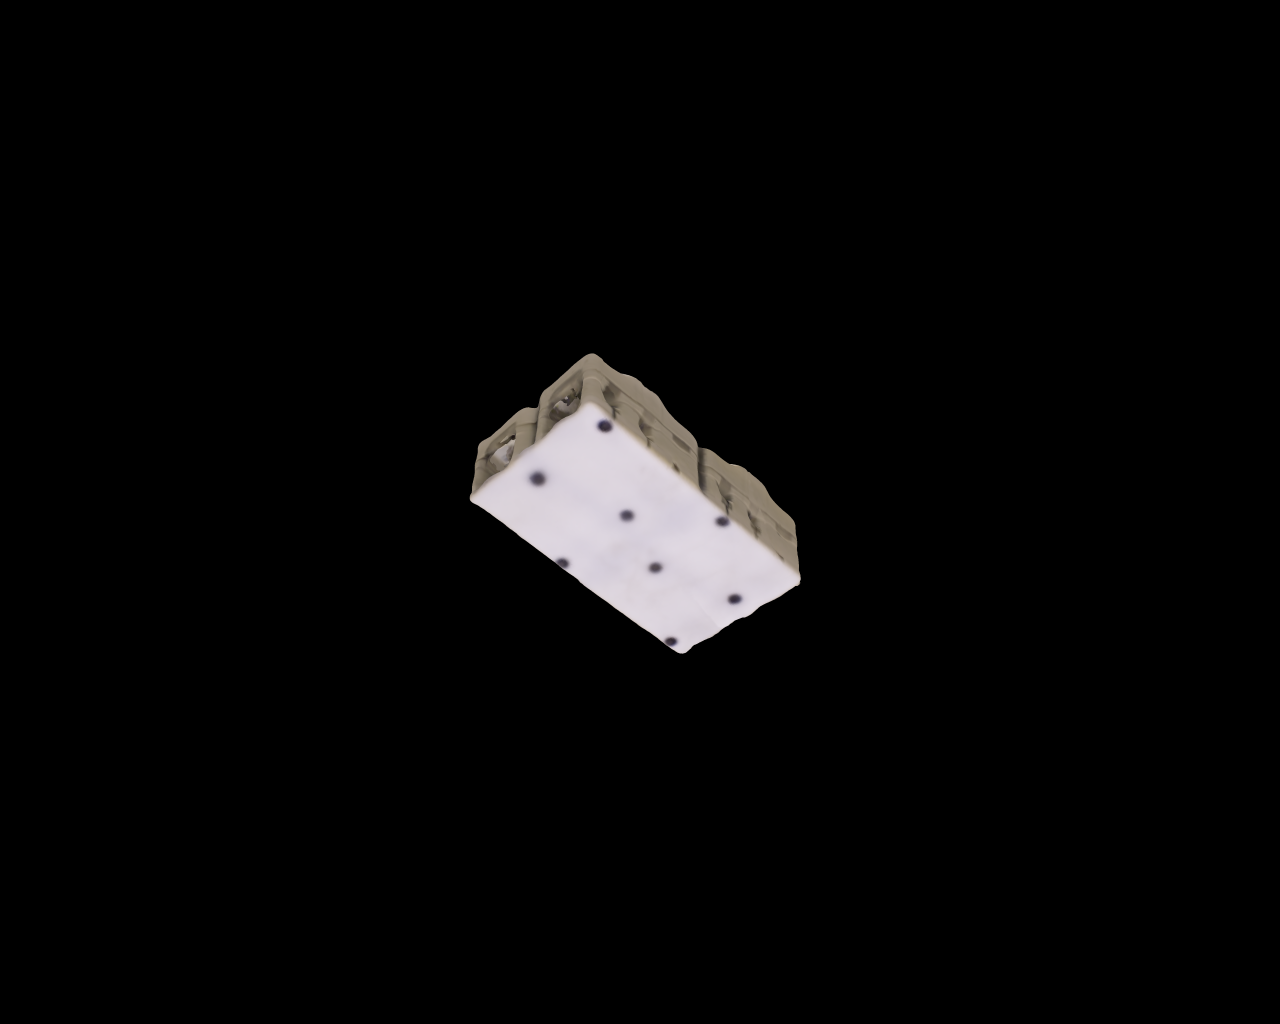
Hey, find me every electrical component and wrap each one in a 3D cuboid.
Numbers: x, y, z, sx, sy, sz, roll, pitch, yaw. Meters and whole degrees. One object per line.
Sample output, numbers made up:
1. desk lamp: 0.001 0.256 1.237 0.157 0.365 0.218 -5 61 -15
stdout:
1. electrical component: 0.001 -0.003 0.650 0.105 0.060 0.186 -36 -58 27
